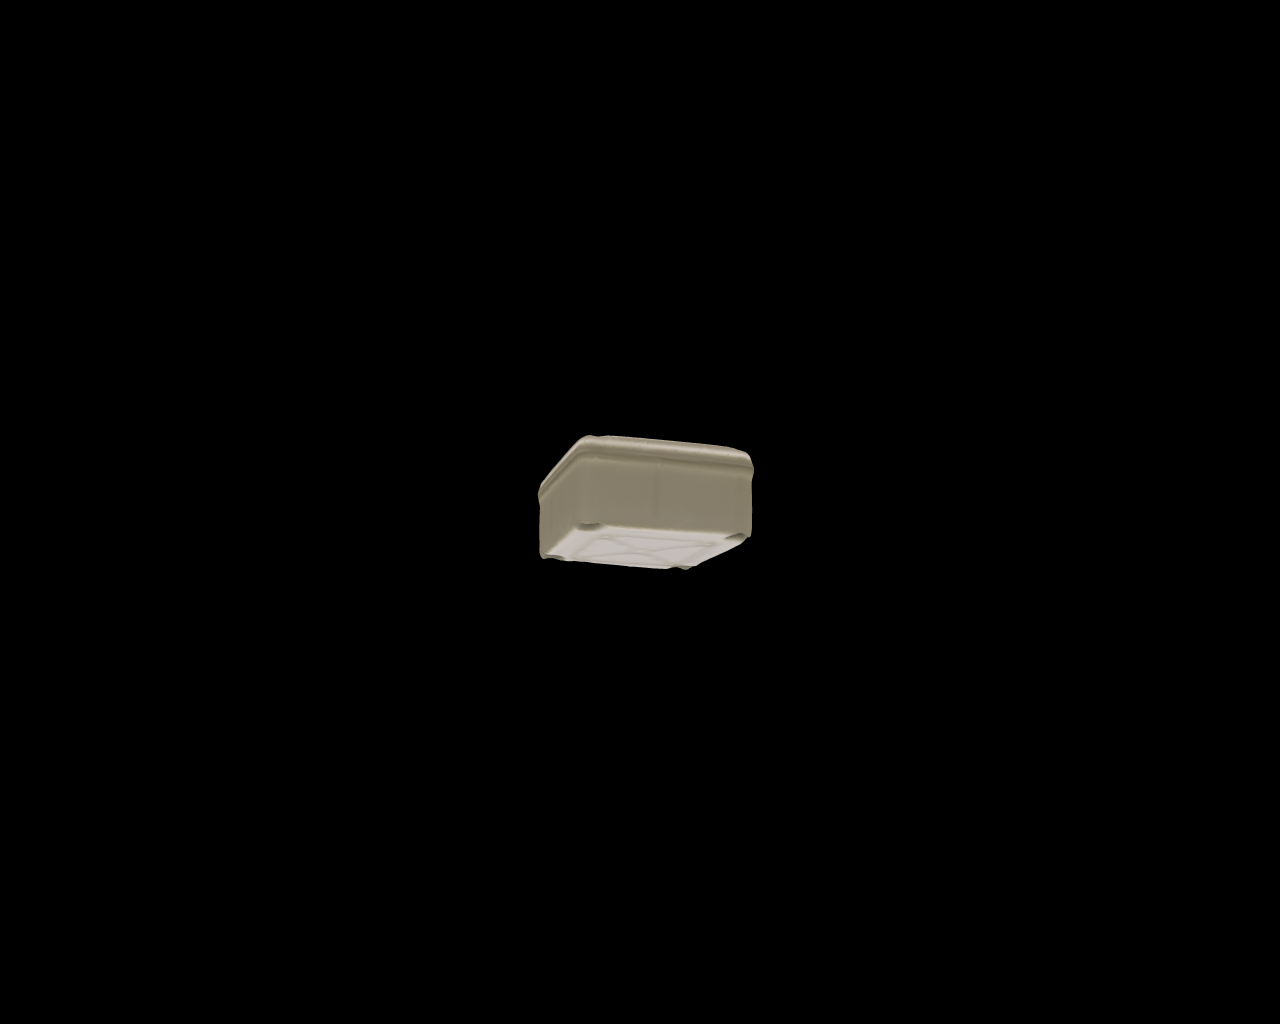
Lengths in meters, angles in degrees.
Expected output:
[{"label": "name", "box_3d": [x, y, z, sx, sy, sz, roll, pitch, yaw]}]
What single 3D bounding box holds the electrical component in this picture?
[{"label": "electrical component", "box_3d": [0.001, -0.003, 0.650, 0.109, 0.056, 0.108, 5, -15, -18]}]
